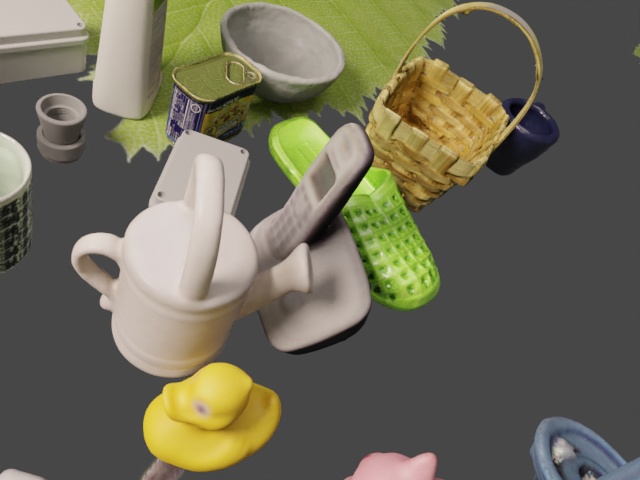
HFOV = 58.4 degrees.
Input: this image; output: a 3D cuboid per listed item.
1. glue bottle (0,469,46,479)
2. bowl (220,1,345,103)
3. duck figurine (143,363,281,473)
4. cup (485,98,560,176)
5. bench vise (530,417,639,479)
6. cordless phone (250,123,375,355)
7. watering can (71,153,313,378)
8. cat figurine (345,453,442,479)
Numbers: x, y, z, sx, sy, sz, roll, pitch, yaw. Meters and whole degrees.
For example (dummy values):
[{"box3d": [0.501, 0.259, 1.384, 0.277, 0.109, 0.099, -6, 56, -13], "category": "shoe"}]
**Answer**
[{"box3d": [-0.166, 0.157, 0.298, 0.037, 0.173, 0.078, 20, 46, -9], "category": "glue bottle"}, {"box3d": [-0.055, -0.233, 0.751, 0.168, 0.074, 0.167, 13, 48, -15], "category": "bowl"}, {"box3d": [-0.075, 0.124, 0.431, 0.105, 0.086, 0.077, 2, 51, -24], "category": "duck figurine"}, {"box3d": [0.282, -0.147, 0.826, 0.091, 0.095, 0.118, 36, 46, 7], "category": "cup"}, {"box3d": [0.207, 0.203, 0.405, 0.121, 0.219, 0.208, 32, 46, 3], "category": "bench vise"}, {"box3d": [0.005, 0.002, 0.503, 0.094, 0.185, 0.147, -3, 54, -27], "category": "cordless phone"}, {"box3d": [-0.091, 0.016, 0.439, 0.173, 0.194, 0.100, -9, 57, -31], "category": "watering can"}, {"box3d": [0.068, 0.191, 0.420, 0.128, 0.117, 0.067, 8, 49, -19], "category": "cat figurine"}]
